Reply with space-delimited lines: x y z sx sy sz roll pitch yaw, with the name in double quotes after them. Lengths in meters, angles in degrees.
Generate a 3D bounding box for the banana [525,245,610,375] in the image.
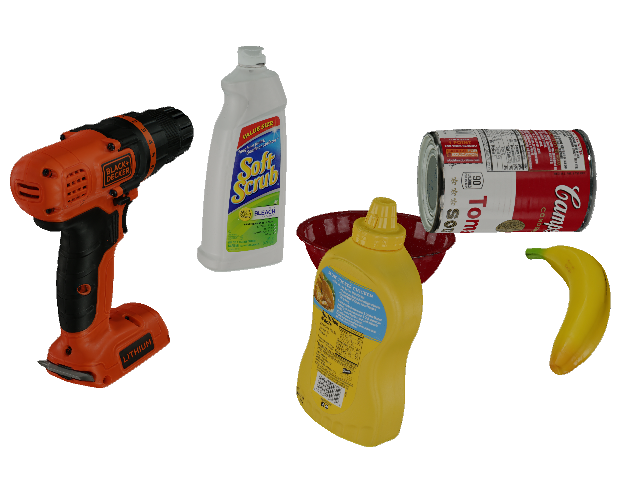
0.239 0.056 1.003 0.070 0.037 0.197 -27 25 18 "banana"

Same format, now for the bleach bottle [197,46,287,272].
-0.089 -0.094 1.219 0.102 0.251 0.068 -8 22 -26 "bleach bottle"

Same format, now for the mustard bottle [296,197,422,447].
0.034 0.058 0.837 0.058 0.192 0.096 -11 28 -40 "mustard bottle"

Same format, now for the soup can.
0.119 -0.039 0.696 0.102 0.068 0.068 -1 0 -6 "soup can"

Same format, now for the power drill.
-0.153 0.001 0.799 0.057 0.188 0.184 11 23 26 "power drill"

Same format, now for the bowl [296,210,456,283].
0.056 0.017 1.087 0.162 0.055 0.162 1 17 -1 "bowl"
